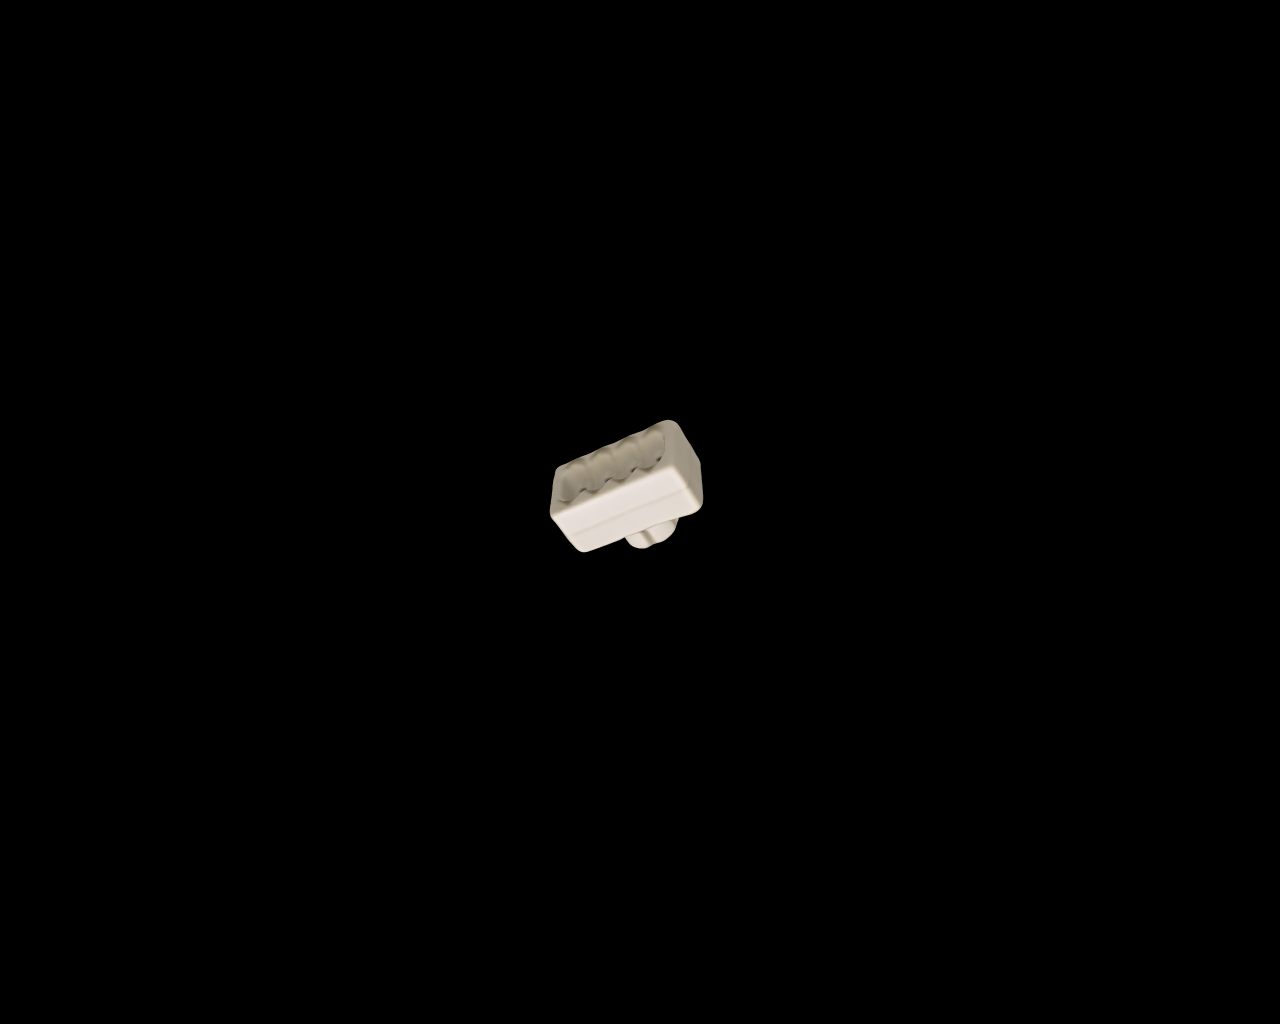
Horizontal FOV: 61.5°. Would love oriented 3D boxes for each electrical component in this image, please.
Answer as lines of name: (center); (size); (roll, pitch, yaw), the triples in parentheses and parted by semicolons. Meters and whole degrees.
electrical component: (0.001, -0.003, 0.650); (0.083, 0.075, 0.047); (-22, 38, 18)
